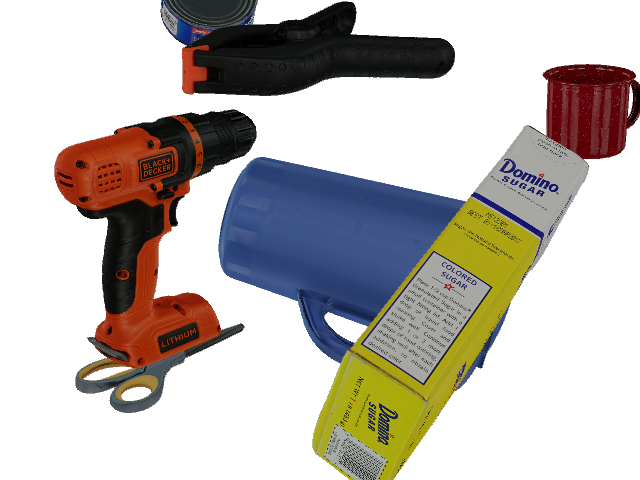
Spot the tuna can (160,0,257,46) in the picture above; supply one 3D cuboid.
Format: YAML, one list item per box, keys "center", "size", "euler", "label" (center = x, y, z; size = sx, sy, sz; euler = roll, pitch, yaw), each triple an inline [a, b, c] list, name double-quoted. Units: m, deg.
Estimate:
- center: [-0.100, -0.212, 0.956]
  size: [0.086, 0.086, 0.034]
  euler: [0, -31, -12]
  label: "tuna can"

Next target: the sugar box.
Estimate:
- center: [0.065, 0.031, 0.512]
  size: [0.048, 0.093, 0.176]
  euler: [34, 53, 14]
  label: "sugar box"

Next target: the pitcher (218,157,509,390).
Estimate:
- center: [0.040, 0.020, 0.890]
  size: [0.243, 0.145, 0.149]
  euler: [16, 18, 10]
  label: "pitcher"

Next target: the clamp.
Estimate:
- center: [-0.014, -0.123, 0.681]
  size: [0.171, 0.039, 0.120]
  euler: [-8, 23, -25]
  label: "clamp"

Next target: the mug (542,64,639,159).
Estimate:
- center: [0.289, -0.136, 1.117]
  size: [0.117, 0.081, 0.093]
  euler: [-13, 24, -25]
  label: "mug"

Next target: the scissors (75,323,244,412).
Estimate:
- center: [-0.147, 0.130, 1.089]
  size: [0.201, 0.016, 0.096]
  euler: [-12, 31, -28]
  label: "scissors"

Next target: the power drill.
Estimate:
- center: [-0.122, -0.006, 0.851]
  size: [0.057, 0.188, 0.184]
  euler: [18, 28, 42]
  label: "power drill"
